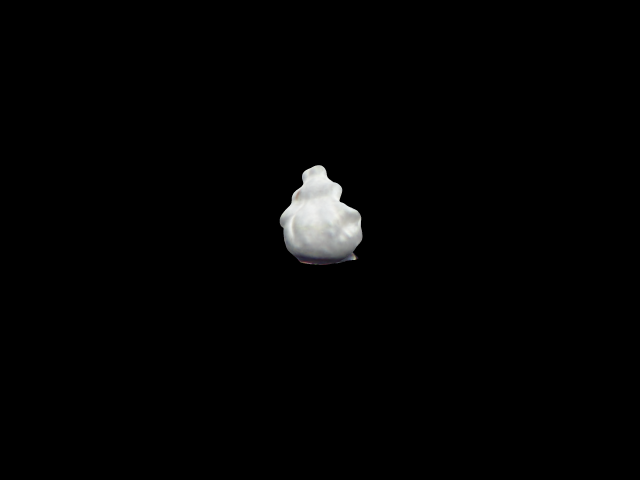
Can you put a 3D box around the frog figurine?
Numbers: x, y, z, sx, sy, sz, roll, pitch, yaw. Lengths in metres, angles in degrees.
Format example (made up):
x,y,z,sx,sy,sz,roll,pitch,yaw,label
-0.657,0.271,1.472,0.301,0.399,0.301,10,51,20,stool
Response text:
x,y,z,sx,sy,sz,roll,pitch,yaw,label
0.003,-0.043,0.850,0.137,0.158,0.123,4,9,27,frog figurine
